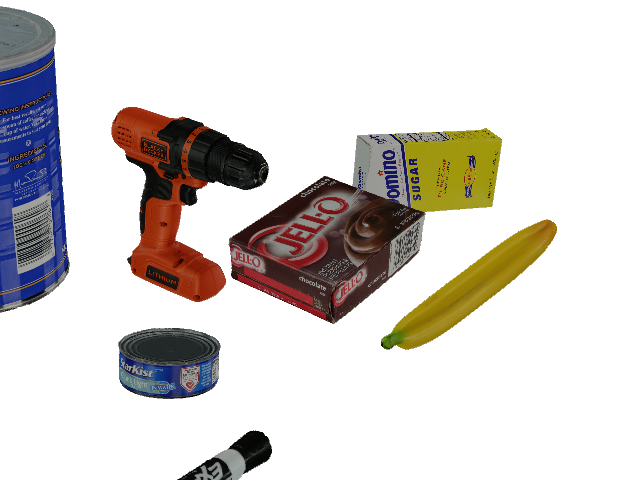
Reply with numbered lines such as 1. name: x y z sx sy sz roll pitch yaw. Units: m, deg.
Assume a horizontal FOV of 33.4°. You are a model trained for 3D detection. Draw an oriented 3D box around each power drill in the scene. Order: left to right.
1. power drill: -0.134 -0.034 1.098 0.185 0.188 0.057 22 33 28

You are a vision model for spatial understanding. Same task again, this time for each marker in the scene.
1. marker: -0.062 0.125 0.540 0.020 0.020 0.120 0 14 32

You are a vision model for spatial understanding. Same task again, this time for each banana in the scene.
1. banana: 0.142 0.049 1.015 0.198 0.037 0.069 -37 -1 -2

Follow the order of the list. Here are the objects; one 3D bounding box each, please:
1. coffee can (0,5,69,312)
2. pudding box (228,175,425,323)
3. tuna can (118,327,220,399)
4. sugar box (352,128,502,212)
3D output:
1. coffee can: -0.191 -0.045 0.574 0.103 0.140 0.103 2 28 -1
2. pudding box: 0.006 0.003 0.741 0.090 0.039 0.113 23 37 29
3. tuna can: -0.129 0.104 0.907 0.086 0.034 0.086 3 14 -1
4. sugar box: 0.128 -0.082 1.286 0.176 0.093 0.048 -7 26 -22
